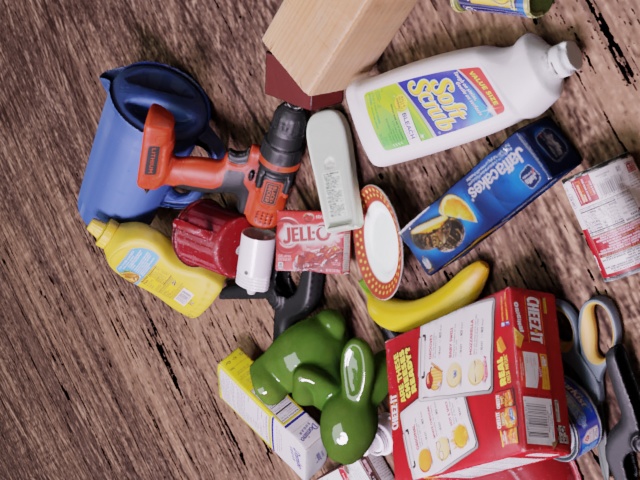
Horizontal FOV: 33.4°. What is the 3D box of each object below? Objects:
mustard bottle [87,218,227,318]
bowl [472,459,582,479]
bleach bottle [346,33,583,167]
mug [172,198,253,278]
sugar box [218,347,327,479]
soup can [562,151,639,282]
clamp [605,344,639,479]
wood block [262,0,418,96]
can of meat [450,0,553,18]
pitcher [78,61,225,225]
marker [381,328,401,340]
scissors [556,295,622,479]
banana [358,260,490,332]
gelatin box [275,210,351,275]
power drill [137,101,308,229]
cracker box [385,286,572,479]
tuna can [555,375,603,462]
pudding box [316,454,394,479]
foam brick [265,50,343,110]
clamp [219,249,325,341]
[{"bbox_3d":[-0.226,0.028,1.431,0.191,0.058,0.096,32,137,-14],"label":"mustard bottle"},{"bbox_3d":[0.203,0.266,1.164,0.162,0.055,0.162,19,119,38],"label":"bowl"},{"bbox_3d":[0.142,-0.149,1.053,0.251,0.067,0.102,-17,93,45],"label":"bleach bottle"},{"bbox_3d":[-0.135,-0.004,1.353,0.082,0.117,0.093,19,84,42],"label":"mug"},{"bbox_3d":[-0.063,0.231,1.415,0.176,0.048,0.093,38,150,25],"label":"sugar box"},{"bbox_3d":[0.270,-0.021,0.970,0.069,0.068,0.102,-26,87,48],"label":"soup can"},{"bbox_3d":[0.312,0.182,1.032,0.120,0.039,0.172,37,129,30],"label":"clamp"},{"bbox_3d":[0.037,-0.255,1.088,0.091,0.090,0.206,53,133,18],"label":"wood block"},{"bbox_3d":[0.171,-0.258,0.983,0.084,0.057,0.102,18,119,38],"label":"can of meat"},{"bbox_3d":[-0.234,-0.103,1.416,0.243,0.144,0.149,-57,47,46],"label":"pitcher"},{"bbox_3d":[0.110,0.144,1.237,0.121,0.020,0.020,53,136,15],"label":"marker"},{"bbox_3d":[0.263,0.144,1.085,0.096,0.016,0.202,22,121,41],"label":"scissors"},{"bbox_3d":[0.115,0.068,1.188,0.198,0.037,0.069,-12,100,47],"label":"banana"},{"bbox_3d":[-0.008,0.002,1.259,0.089,0.030,0.073,3,93,23],"label":"gelatin box"},{"bbox_3d":[-0.116,-0.103,1.263,0.187,0.057,0.185,14,129,-5],"label":"power drill"},{"bbox_3d":[0.158,0.158,1.102,0.214,0.072,0.164,-34,53,53],"label":"cracker box"},{"bbox_3d":[0.245,0.182,1.088,0.086,0.033,0.086,43,146,39],"label":"tuna can"},{"bbox_3d":[0.052,0.323,1.356,0.090,0.039,0.114,59,139,9],"label":"pudding box"},{"bbox_3d":[-0.018,-0.184,1.207,0.078,0.052,0.051,25,122,36],"label":"foam brick"},{"bbox_3d":[-0.045,0.082,1.351,0.210,0.036,0.164,-47,64,42],"label":"clamp"}]
